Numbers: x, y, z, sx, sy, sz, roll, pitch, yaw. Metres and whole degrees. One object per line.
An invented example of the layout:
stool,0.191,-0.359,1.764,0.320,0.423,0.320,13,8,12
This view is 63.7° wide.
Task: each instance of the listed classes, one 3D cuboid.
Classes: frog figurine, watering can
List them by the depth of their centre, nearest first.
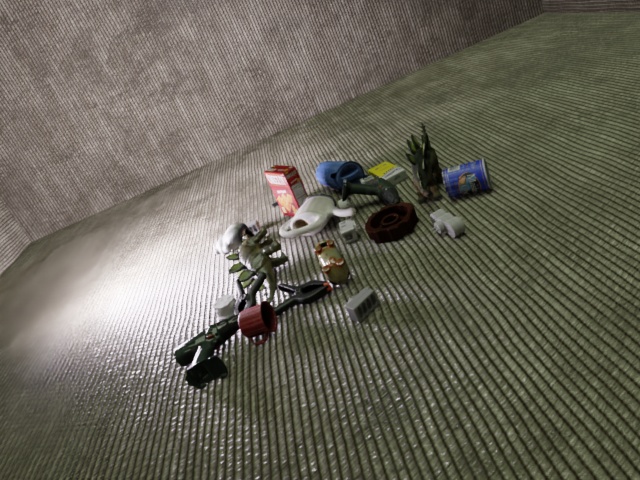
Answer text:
watering can,0.006,-0.097,1.920,0.345,0.102,0.229,-17,25,28
frog figurine,-0.359,-0.005,2.066,0.159,0.120,0.141,-4,49,17
